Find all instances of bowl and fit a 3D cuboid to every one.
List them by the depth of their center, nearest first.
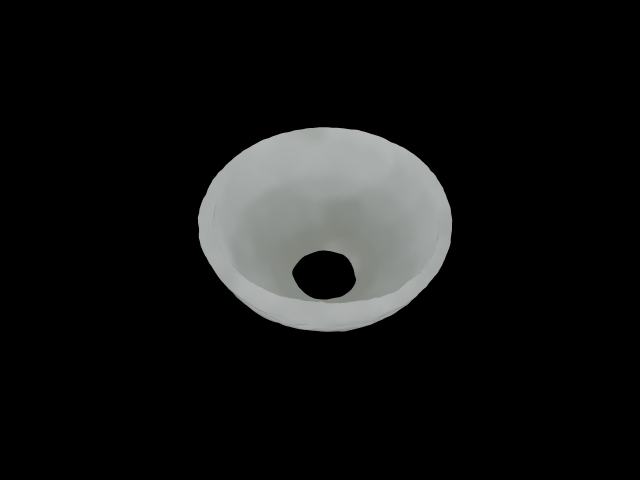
[{"bbox_3d":[0.004,0.001,0.400,0.167,0.075,0.167,0,51,0],"label":"bowl"}]
